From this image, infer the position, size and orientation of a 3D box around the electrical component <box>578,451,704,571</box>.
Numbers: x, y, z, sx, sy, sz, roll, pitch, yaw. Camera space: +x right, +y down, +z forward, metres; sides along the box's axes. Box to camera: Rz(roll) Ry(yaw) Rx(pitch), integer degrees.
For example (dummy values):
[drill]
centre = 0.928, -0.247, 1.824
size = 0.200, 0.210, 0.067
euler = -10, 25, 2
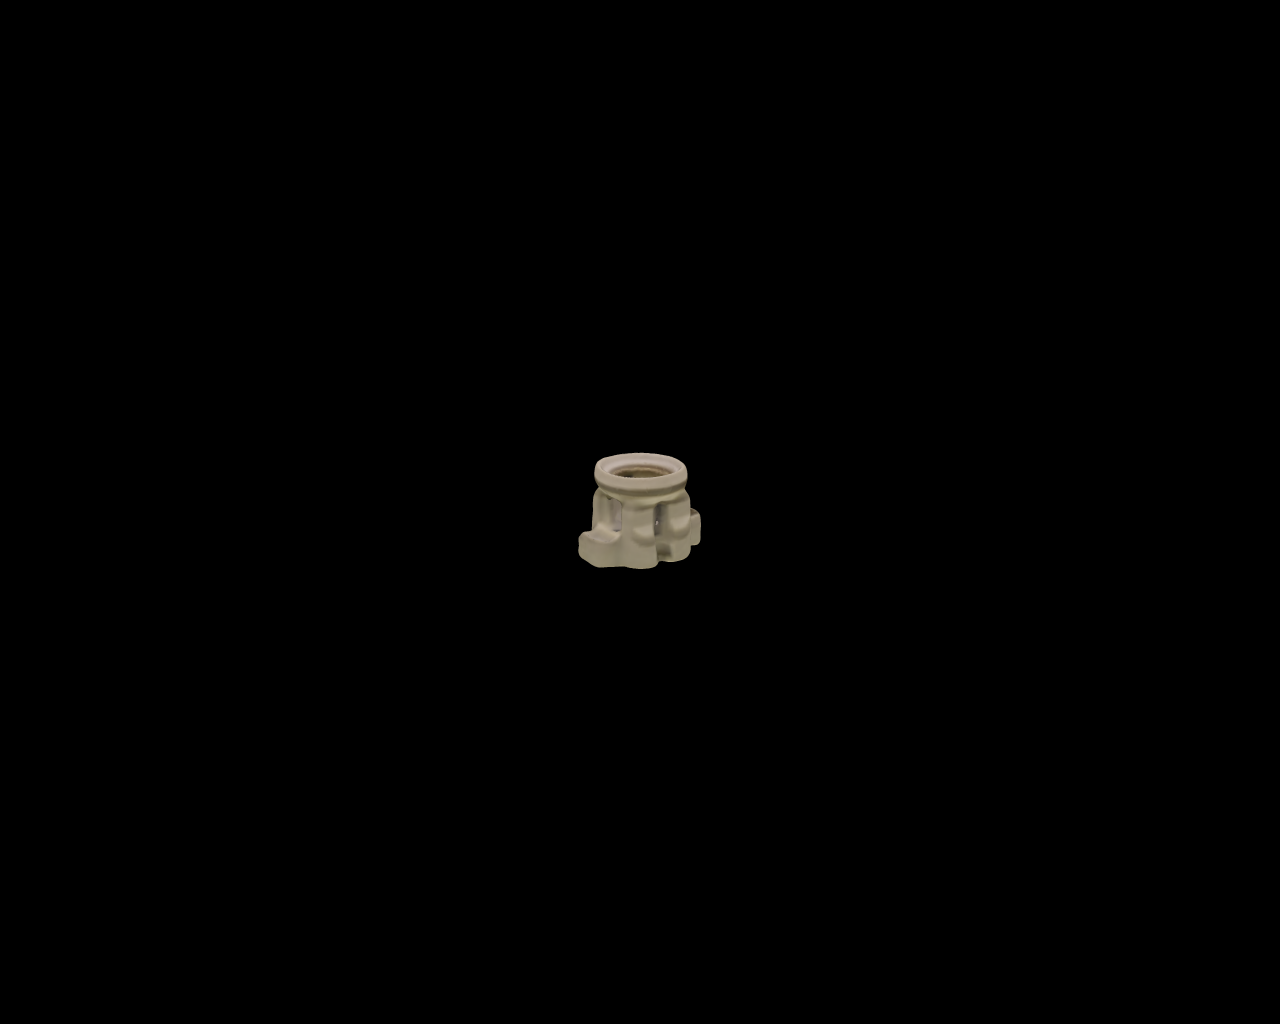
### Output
[electrical component]
centre = 0.001, -0.003, 0.650
size = 0.078, 0.056, 0.058
euler = -12, 23, -31
